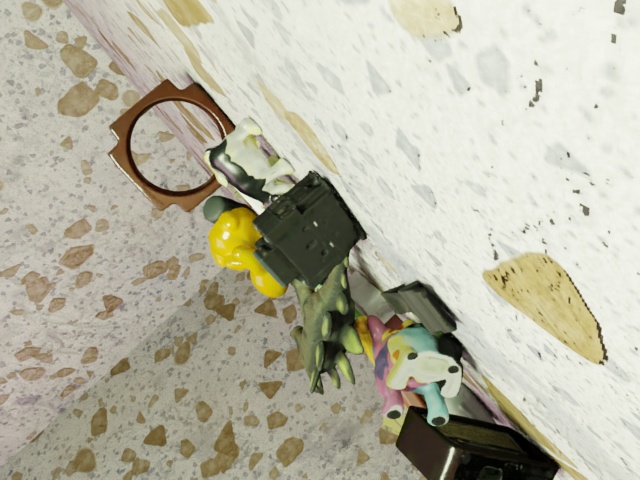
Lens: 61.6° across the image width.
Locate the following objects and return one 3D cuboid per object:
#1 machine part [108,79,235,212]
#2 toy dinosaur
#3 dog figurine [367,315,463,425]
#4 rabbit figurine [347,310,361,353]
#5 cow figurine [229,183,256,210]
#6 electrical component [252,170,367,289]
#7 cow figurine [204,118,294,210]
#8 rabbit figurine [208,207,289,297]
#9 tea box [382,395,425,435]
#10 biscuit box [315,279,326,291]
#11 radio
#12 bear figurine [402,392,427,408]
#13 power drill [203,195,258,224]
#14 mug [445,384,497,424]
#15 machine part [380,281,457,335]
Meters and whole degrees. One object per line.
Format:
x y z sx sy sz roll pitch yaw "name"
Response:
-0.256 -0.167 0.969 0.201 0.201 0.087 50 176 -19 "machine part"
0.015 0.141 0.949 0.199 0.105 0.470 -113 20 -49 "toy dinosaur"
0.136 0.170 0.851 0.219 0.108 0.191 -101 17 -61 "dog figurine"
0.065 0.204 1.406 0.170 0.121 0.159 14 -169 32 "rabbit figurine"
-0.120 -0.101 1.028 0.127 0.085 0.195 44 177 -32 "cow figurine"
-0.020 -0.004 0.704 0.114 0.134 0.058 49 174 -32 "electrical component"
-0.093 -0.092 0.815 0.167 0.098 0.068 50 167 -18 "cow figurine"
-0.113 0.024 0.975 0.173 0.122 0.162 54 160 8 "rabbit figurine"
0.214 0.348 1.094 0.098 0.068 0.169 7 -178 39 "tea box"
0.012 0.132 1.272 0.059 0.063 0.202 42 145 45 "biscuit box"
0.247 0.337 0.841 0.229 0.073 0.131 17 -176 -23 "radio"
0.182 0.263 1.049 0.132 0.120 0.195 41 173 22 "bear figurine"
-0.131 -0.024 1.169 0.207 0.086 0.232 37 -174 29 "power drill"
0.272 0.326 1.008 0.107 0.081 0.109 56 179 6 "mug"
0.127 0.085 0.703 0.084 0.039 0.139 44 173 -10 "machine part"
